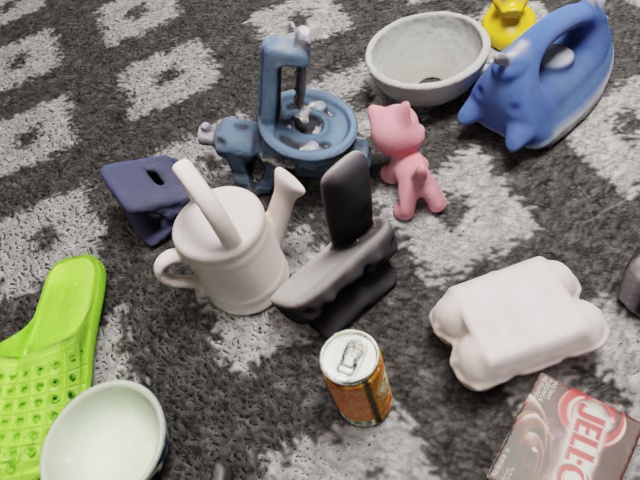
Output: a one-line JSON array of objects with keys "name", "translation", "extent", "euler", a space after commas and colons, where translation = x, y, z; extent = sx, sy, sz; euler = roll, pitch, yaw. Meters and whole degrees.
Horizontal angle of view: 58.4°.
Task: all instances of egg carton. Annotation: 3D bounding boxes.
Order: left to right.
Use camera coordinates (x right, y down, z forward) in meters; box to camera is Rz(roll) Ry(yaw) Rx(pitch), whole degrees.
[{"name": "egg carton", "translation": [0.186, 0.080, 0.549], "extent": [0.150, 0.069, 0.107], "euler": [-20, 52, -2]}]

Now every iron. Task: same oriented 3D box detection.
[{"name": "iron", "translation": [0.290, -0.228, 0.707], "extent": [0.259, 0.142, 0.118], "euler": [-39, 55, -16]}]

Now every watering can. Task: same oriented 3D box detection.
[{"name": "watering can", "translation": [-0.098, -0.015, 0.609], "extent": [0.100, 0.194, 0.173], "euler": [27, 64, 29]}]

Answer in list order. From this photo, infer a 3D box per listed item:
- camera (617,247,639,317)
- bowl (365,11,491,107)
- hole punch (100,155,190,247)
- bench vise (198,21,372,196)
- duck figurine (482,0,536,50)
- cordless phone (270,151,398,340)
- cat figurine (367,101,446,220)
[{"name": "camera", "translation": [0.376, 0.024, 0.524], "extent": [0.142, 0.101, 0.137], "euler": [33, 67, 32]}, {"name": "bowl", "translation": [0.149, -0.237, 0.792], "extent": [0.167, 0.075, 0.167], "euler": [-7, 53, 9]}, {"name": "hole punch", "translation": [-0.215, -0.067, 0.742], "extent": [0.101, 0.091, 0.108], "euler": [-35, 54, -13]}, {"name": "bench vise", "translation": [-0.053, -0.140, 0.676], "extent": [0.207, 0.220, 0.121], "euler": [-16, 52, 2]}, {"name": "duck figurine", "translation": [0.275, -0.340, 0.830], "extent": [0.077, 0.086, 0.104], "euler": [-2, 54, 13]}, {"name": "cordless phone", "translation": [0.005, 0.002, 0.577], "extent": [0.148, 0.185, 0.093], "euler": [-43, 56, -18]}, {"name": "cat figurine", "translation": [0.100, -0.106, 0.678], "extent": [0.067, 0.118, 0.127], "euler": [-18, 52, 0]}]
